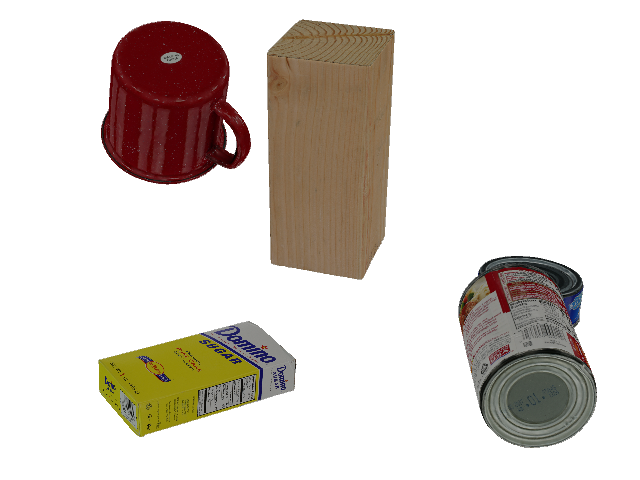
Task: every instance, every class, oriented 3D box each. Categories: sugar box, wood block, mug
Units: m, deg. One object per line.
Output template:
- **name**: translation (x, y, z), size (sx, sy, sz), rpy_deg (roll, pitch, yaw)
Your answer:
- **sugar box**: translation (-0.122, 0.134, 1.066), size (0.175, 0.048, 0.093), rpy_deg (-16, 32, -31)
- **wood block**: translation (0.009, -0.080, 0.951), size (0.091, 0.206, 0.090), rpy_deg (10, 33, 15)
- **mug**: translation (-0.099, -0.094, 0.759), size (0.117, 0.093, 0.082), rpy_deg (35, -34, 13)

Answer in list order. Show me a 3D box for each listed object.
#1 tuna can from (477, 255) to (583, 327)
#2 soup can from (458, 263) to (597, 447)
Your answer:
- **tuna can**: translation (0.169, 0.043, 0.866), size (0.086, 0.034, 0.086), rpy_deg (2, 21, -1)
- **soup can**: translation (0.123, 0.067, 0.641), size (0.068, 0.068, 0.102), rpy_deg (0, 27, 0)
